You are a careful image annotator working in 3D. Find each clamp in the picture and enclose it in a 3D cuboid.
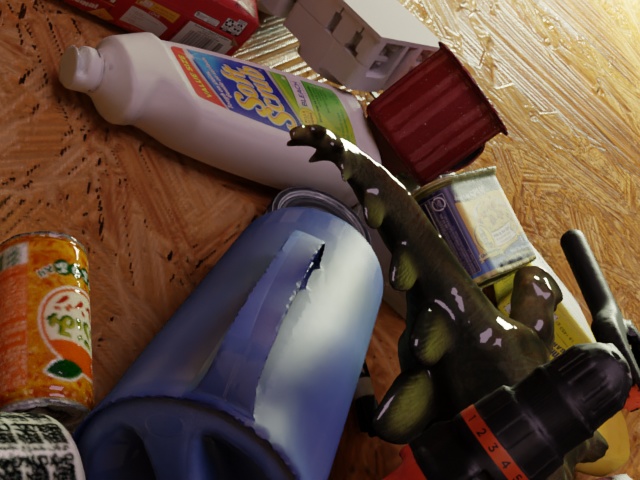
[{"bbox_3d":[0.276,0.085,0.997,0.164,0.036,0.209,54,20,-11],"label":"clamp"}]

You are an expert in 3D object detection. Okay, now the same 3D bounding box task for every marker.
[{"bbox_3d":[0.024,0.087,0.789,0.020,0.020,0.121,7,57,-44],"label":"marker"}]

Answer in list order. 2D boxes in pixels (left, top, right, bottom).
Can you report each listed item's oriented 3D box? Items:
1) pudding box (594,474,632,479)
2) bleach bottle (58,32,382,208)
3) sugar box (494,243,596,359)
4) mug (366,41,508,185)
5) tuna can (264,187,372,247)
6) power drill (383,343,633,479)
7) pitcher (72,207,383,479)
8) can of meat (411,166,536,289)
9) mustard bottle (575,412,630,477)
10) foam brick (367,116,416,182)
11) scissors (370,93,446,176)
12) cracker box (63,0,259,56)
[{"bbox_3d":[0.241,0.233,0.856,0.113,0.039,0.090,0,28,-41],"label":"pudding box"},{"bbox_3d":[-0.072,-0.091,0.788,0.250,0.068,0.102,11,49,-40],"label":"bleach bottle"},{"bbox_3d":[0.190,0.056,0.919,0.093,0.048,0.176,50,10,-5],"label":"sugar box"},{"bbox_3d":[0.096,-0.093,0.865,0.117,0.081,0.093,45,11,-52],"label":"mug"},{"bbox_3d":[-0.005,0.001,0.794,0.086,0.034,0.086,19,40,-17],"label":"tuna can"},{"bbox_3d":[0.117,0.161,0.569,0.187,0.184,0.057,51,6,-24],"label":"power drill"},{"bbox_3d":[-0.034,0.070,0.630,0.145,0.149,0.242,61,27,-19],"label":"pitcher"},{"bbox_3d":[0.115,-0.005,0.831,0.101,0.058,0.084,-15,75,-51],"label":"can of meat"},{"bbox_3d":[0.171,0.136,0.875,0.191,0.058,0.096,19,40,-37],"label":"mustard bottle"},{"bbox_3d":[0.068,-0.081,0.940,0.078,0.051,0.052,49,38,-6],"label":"foam brick"},{"bbox_3d":[0.103,-0.058,0.989,0.201,0.016,0.096,40,40,-18],"label":"scissors"},{"bbox_3d":[-0.136,-0.258,0.840,0.163,0.072,0.214,20,48,-37],"label":"cracker box"}]
